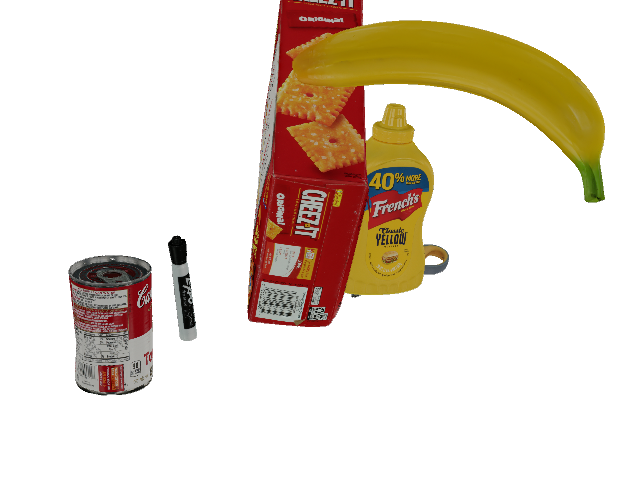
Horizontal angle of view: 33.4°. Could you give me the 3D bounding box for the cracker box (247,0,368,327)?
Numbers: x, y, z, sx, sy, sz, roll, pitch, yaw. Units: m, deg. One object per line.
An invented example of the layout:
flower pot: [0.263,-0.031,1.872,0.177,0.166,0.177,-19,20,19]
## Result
cracker box: [-0.009,-0.067,0.805,0.072,0.213,0.164,6,-41,-5]

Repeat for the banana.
banana: [0.083,-0.091,0.616,0.198,0.069,0.037,24,-12,11]

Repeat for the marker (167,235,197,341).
marker: [-0.145,0.050,1.122,0.020,0.121,0.020,-2,28,1]

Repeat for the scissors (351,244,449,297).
scissors: [0.074,0.023,1.256,0.201,0.016,0.096,-11,40,-45]

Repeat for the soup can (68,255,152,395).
soup can: [-0.176,0.071,0.901,0.068,0.102,0.068,2,19,-1]

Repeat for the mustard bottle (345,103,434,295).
mustard bottle: [0.065,-0.042,1.070,0.096,0.192,0.058,-2,22,-19]
